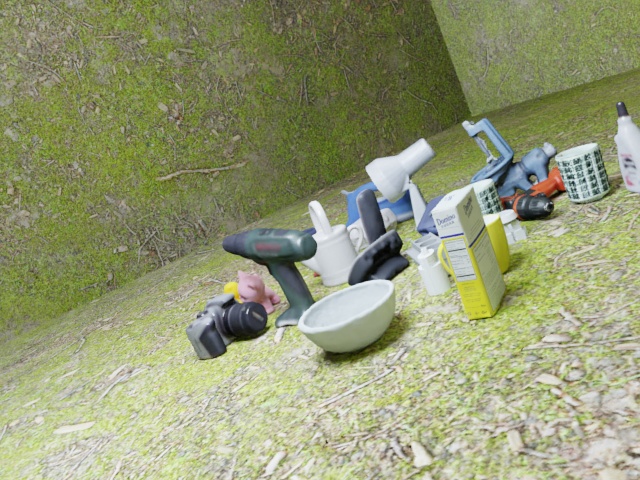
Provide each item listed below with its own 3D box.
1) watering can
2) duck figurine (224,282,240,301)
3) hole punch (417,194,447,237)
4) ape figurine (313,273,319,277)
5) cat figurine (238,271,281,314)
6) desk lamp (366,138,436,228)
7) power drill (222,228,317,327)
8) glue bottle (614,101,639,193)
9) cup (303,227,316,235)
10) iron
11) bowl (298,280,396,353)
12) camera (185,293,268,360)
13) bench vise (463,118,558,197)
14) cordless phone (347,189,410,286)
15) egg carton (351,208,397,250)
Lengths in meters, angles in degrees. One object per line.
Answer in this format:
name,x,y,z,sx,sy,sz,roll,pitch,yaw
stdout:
watering can,0.013,0.005,1.313,0.173,0.194,0.100,-29,12,-29
duck figurine,-0.202,0.144,1.381,0.077,0.086,0.104,-24,11,-4
hole punch,0.276,-0.045,1.280,0.108,0.091,0.101,-12,16,48
ape figurine,0.004,0.040,1.442,0.076,0.092,0.077,-25,11,-11
cat figurine,-0.150,0.116,1.321,0.067,0.118,0.128,-22,11,10
desk lamp,0.246,-0.140,1.480,0.203,0.214,0.118,-21,11,15
power drill,-0.086,0.069,1.168,0.228,0.208,0.076,-15,14,39
glue bottle,0.569,-0.170,1.043,0.037,0.173,0.078,-24,11,-5
cup,-0.028,0.025,1.574,0.091,0.095,0.117,-24,11,-3
iron,0.187,-0.117,1.688,0.257,0.141,0.119,-18,12,27
bowl,0.054,0.132,0.918,0.167,0.075,0.167,-23,11,5
camera,-0.188,0.167,1.194,0.136,0.101,0.143,-14,14,40
bench vise,0.436,-0.200,1.353,0.207,0.220,0.121,-22,11,5
cordless phone,0.097,-0.004,1.198,0.093,0.185,0.148,-13,15,43
egg carton,0.144,-0.031,1.552,0.107,0.069,0.151,-16,13,36
